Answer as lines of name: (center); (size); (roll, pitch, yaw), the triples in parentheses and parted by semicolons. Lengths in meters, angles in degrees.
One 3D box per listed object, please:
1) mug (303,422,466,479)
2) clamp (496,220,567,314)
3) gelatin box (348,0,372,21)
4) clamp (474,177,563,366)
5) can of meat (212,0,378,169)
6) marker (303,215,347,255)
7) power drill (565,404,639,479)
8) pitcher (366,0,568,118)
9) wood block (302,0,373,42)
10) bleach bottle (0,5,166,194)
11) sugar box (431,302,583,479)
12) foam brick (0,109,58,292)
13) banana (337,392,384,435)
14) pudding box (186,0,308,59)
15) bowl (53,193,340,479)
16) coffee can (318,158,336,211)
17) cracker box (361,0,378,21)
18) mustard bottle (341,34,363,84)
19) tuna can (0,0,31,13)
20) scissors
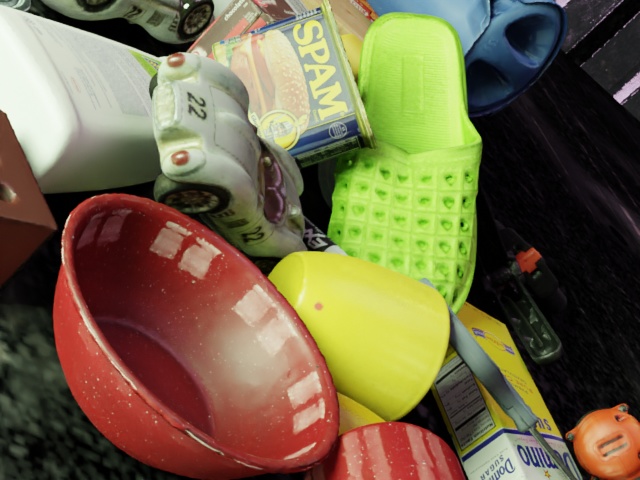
mug: (0.023, 0.139, 0.491); (0.117, 0.093, 0.081); (2, 28, -8)
clamp: (0.206, 0.031, 1.043); (0.120, 0.039, 0.171); (43, 8, 1)
gelatin box: (-0.005, -0.214, 1.049); (0.073, 0.089, 0.030); (39, 32, -19)
clamp: (0.154, 0.038, 0.885); (0.210, 0.036, 0.164); (52, 14, -72)
can of meat: (-0.017, -0.098, 0.711); (0.057, 0.084, 0.102); (54, 19, -76)
marker: (-0.005, 0.001, 0.720); (0.121, 0.020, 0.020); (42, 15, 36)
power drill: (0.238, 0.205, 0.752); (0.188, 0.057, 0.184); (60, 8, 16)
pitcher: (0.112, -0.236, 1.030); (0.144, 0.149, 0.243); (-3, 47, -44)
wood block: (0.032, -0.151, 1.003); (0.206, 0.091, 0.090); (39, 22, -19)
bleach bottle: (-0.114, -0.071, 0.630); (0.102, 0.068, 0.250); (57, 20, 12)
sugar box: (0.124, 0.120, 0.753); (0.093, 0.048, 0.176); (29, 26, -39)
foam brick: (-0.160, -0.021, 0.466); (0.052, 0.051, 0.078); (15, 36, -53)
banana: (0.044, 0.139, 0.581); (0.198, 0.037, 0.069); (47, 19, 2)
pudding box: (-0.056, -0.153, 0.844); (0.039, 0.090, 0.113); (51, 21, 9)
bowl: (-0.067, 0.055, 0.498); (0.162, 0.055, 0.162); (38, 22, -19)
coffee can: (0.063, -0.071, 0.901); (0.103, 0.103, 0.140); (45, 21, -3)
cracker box: (0.063, -0.201, 1.178); (0.164, 0.072, 0.213); (51, 22, 13)
mustard bottle: (-0.018, -0.113, 0.834); (0.058, 0.096, 0.191); (49, 21, 0)
tuna can: (-0.213, -0.150, 0.623); (0.086, 0.034, 0.086); (38, 22, -19)
scissors: (0.122, 0.105, 0.664); (0.202, 0.016, 0.096); (52, 3, 6)
